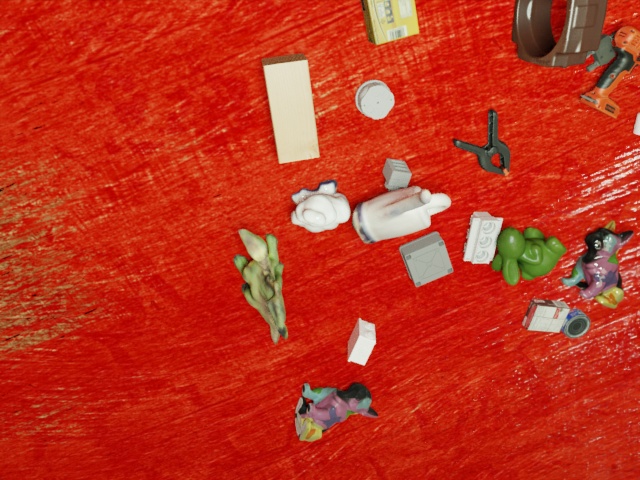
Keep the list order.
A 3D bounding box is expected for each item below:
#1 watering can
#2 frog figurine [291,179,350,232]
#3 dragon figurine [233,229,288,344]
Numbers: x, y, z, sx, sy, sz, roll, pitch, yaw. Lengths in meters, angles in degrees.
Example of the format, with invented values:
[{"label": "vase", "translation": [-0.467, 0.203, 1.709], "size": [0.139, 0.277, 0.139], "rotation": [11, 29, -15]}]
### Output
[{"label": "watering can", "translation": [0.173, -0.064, 1.143], "size": [0.223, 0.347, 0.104], "rotation": [-17, 84, 18]}, {"label": "frog figurine", "translation": [0.004, -0.059, 1.172], "size": [0.137, 0.162, 0.120], "rotation": [-1, 118, -9]}, {"label": "dragon figurine", "translation": [-0.122, 0.141, 1.207], "size": [0.122, 0.247, 0.403], "rotation": [-16, 116, -6]}]
